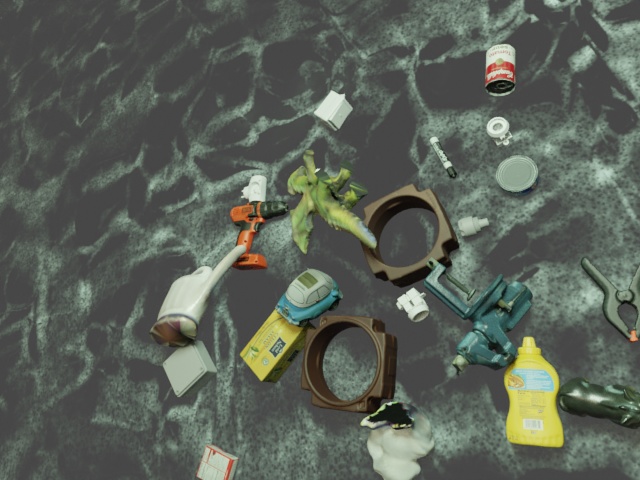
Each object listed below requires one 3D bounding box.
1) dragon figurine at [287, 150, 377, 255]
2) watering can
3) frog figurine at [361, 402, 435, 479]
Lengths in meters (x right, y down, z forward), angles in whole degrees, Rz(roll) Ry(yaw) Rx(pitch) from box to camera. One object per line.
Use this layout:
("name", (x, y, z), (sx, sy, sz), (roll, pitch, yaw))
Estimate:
("dragon figurine", (0.004, -0.064, 1.279), (0.237, 0.122, 0.419), (-61, 37, 38))
("watering can", (-0.327, 0.150, 1.345), (0.343, 0.103, 0.230), (-33, 31, 34))
("frog figurine", (0.163, 0.415, 1.030), (0.137, 0.124, 0.158), (-15, 100, 15))
